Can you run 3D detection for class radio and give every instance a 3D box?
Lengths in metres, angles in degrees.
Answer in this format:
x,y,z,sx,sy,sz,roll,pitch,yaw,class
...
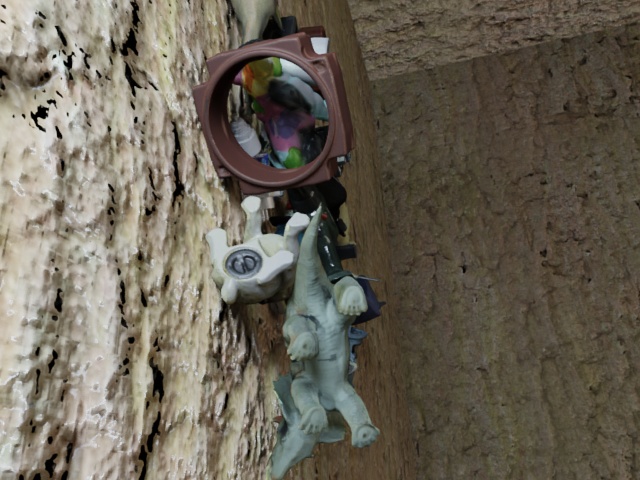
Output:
x,y,z,sx,sy,sz,roll,pitch,yaw,class
-0.076,-0.352,1.105,0.131,0.073,0.230,75,11,-47,radio

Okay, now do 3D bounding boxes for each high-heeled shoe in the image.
x,y,z,sx,sy,sz,roll,pitch,yaw,class
-0.004,-0.104,1.224,0.145,0.086,0.248,46,-16,47,high-heeled shoe

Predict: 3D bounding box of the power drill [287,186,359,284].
x,y,z,sx,sy,sz,roll,pitch,yaw,class
-0.002,-0.003,1.030,0.207,0.086,0.231,65,4,24,power drill

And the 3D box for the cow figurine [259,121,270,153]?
x,y,z,sx,sy,sz,roll,pitch,yaw,class
-0.065,-0.174,1.053,0.167,0.068,0.098,47,41,-62,cow figurine

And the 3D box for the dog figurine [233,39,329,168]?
x,y,z,sx,sy,sz,roll,pitch,yaw,class
-0.074,-0.213,0.870,0.219,0.109,0.191,27,62,-50,dog figurine

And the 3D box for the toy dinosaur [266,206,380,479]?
x,y,z,sx,sy,sz,roll,pitch,yaw,class
-0.006,0.144,0.742,0.192,0.131,0.404,-153,-117,-69,toy dinosaur

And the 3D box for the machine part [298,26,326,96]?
x,y,z,sx,sy,sz,roll,pitch,yaw,class
-0.004,-0.371,1.165,0.179,0.056,0.179,-7,91,-83,machine part

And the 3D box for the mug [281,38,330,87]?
x,y,z,sx,sy,sz,roll,pitch,yaw,class
-0.037,-0.311,0.949,0.109,0.107,0.080,19,77,-87,mug

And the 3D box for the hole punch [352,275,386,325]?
x,y,z,sx,sy,sz,roll,pitch,yaw,class
0.085,0.166,1.348,0.115,0.142,0.092,61,17,-20,hole punch

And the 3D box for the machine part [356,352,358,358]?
x,y,z,sx,sy,sz,roll,pitch,yaw,class
0.038,0.214,1.243,0.039,0.084,0.138,-25,94,-49,machine part

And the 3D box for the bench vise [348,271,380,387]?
x,y,z,sx,sy,sz,roll,pitch,yaw,class
0.043,0.185,1.109,0.223,0.129,0.240,17,82,-84,bench vise

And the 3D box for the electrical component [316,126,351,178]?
x,y,z,sx,sy,sz,roll,pitch,yaw,class
0.000,-0.192,1.204,0.058,0.134,0.114,-77,156,-65,electrical component

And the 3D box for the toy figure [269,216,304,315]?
x,y,z,sx,sy,sz,roll,pitch,yaw,class
-0.046,0.047,0.927,0.082,0.089,0.180,-2,85,-65,toy figure

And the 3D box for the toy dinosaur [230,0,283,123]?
x,y,z,sx,sy,sz,roll,pitch,yaw,class
-0.117,-0.448,0.946,0.198,0.105,0.471,58,37,-71,toy dinosaur

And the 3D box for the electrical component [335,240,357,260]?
x,y,z,sx,sy,sz,roll,pitch,yaw,class
0.023,0.024,1.185,0.048,0.119,0.074,-63,139,-70,electrical component

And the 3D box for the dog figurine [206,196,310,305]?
x,y,z,sx,sy,sz,roll,pitch,yaw,class
-0.085,0.060,0.764,0.172,0.121,0.190,-47,154,-33,dog figurine

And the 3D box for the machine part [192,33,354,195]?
x,y,z,sx,sy,sz,roll,pitch,yaw,class
-0.063,-0.172,0.752,0.087,0.201,0.201,-65,145,-64,machine part

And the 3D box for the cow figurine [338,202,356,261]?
x,y,z,sx,sy,sz,roll,pitch,yaw,class
0.046,-0.039,1.419,0.127,0.086,0.194,-77,158,-74,cow figurine
